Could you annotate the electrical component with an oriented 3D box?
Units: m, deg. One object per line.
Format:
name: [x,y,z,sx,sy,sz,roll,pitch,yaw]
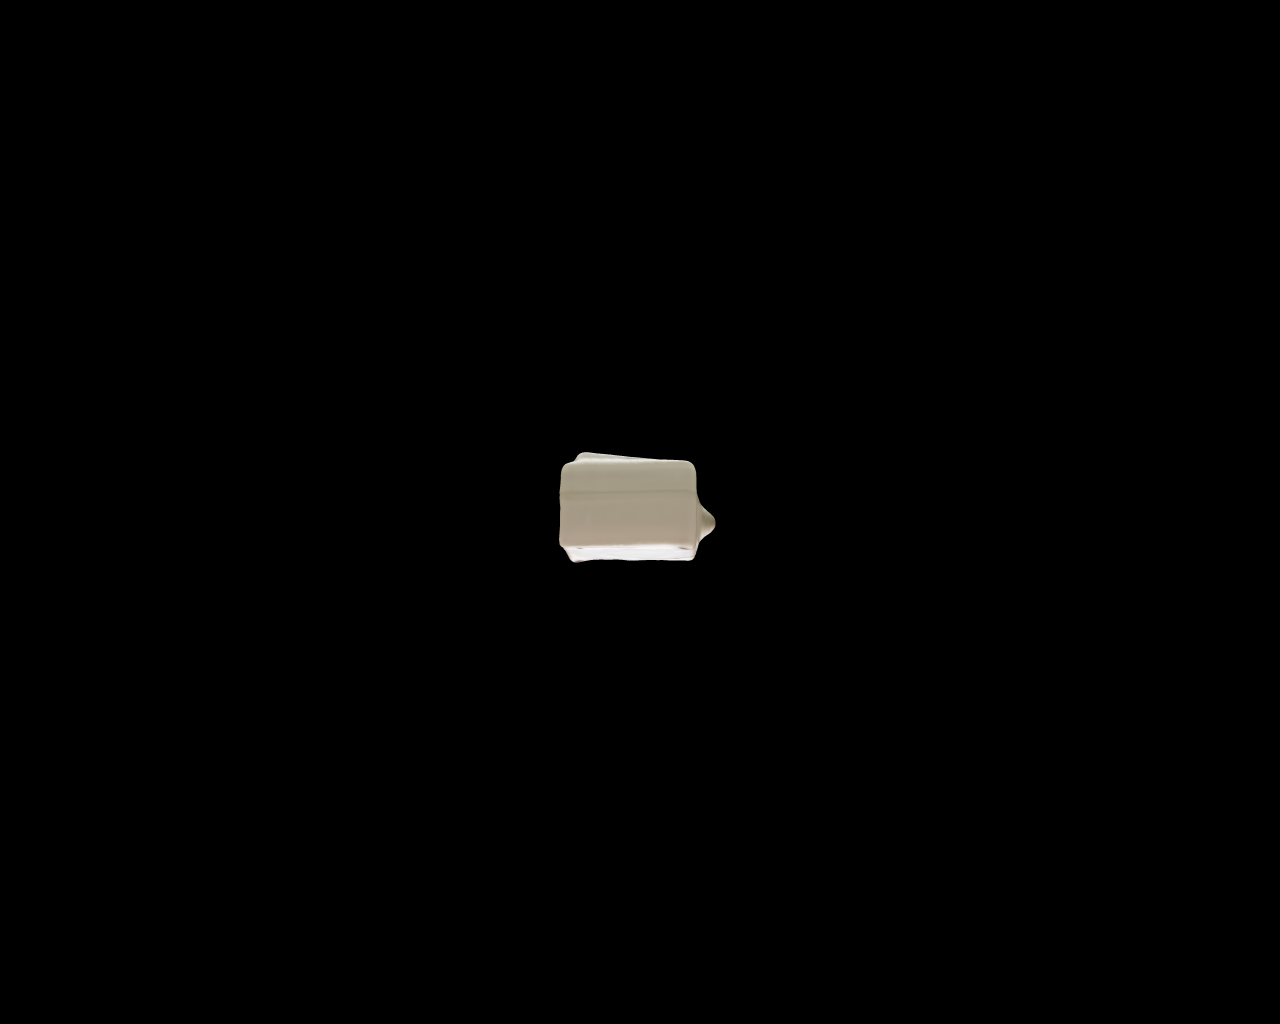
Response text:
electrical component: [0.001,-0.003,0.650,0.096,0.061,0.061,0,-11,2]
